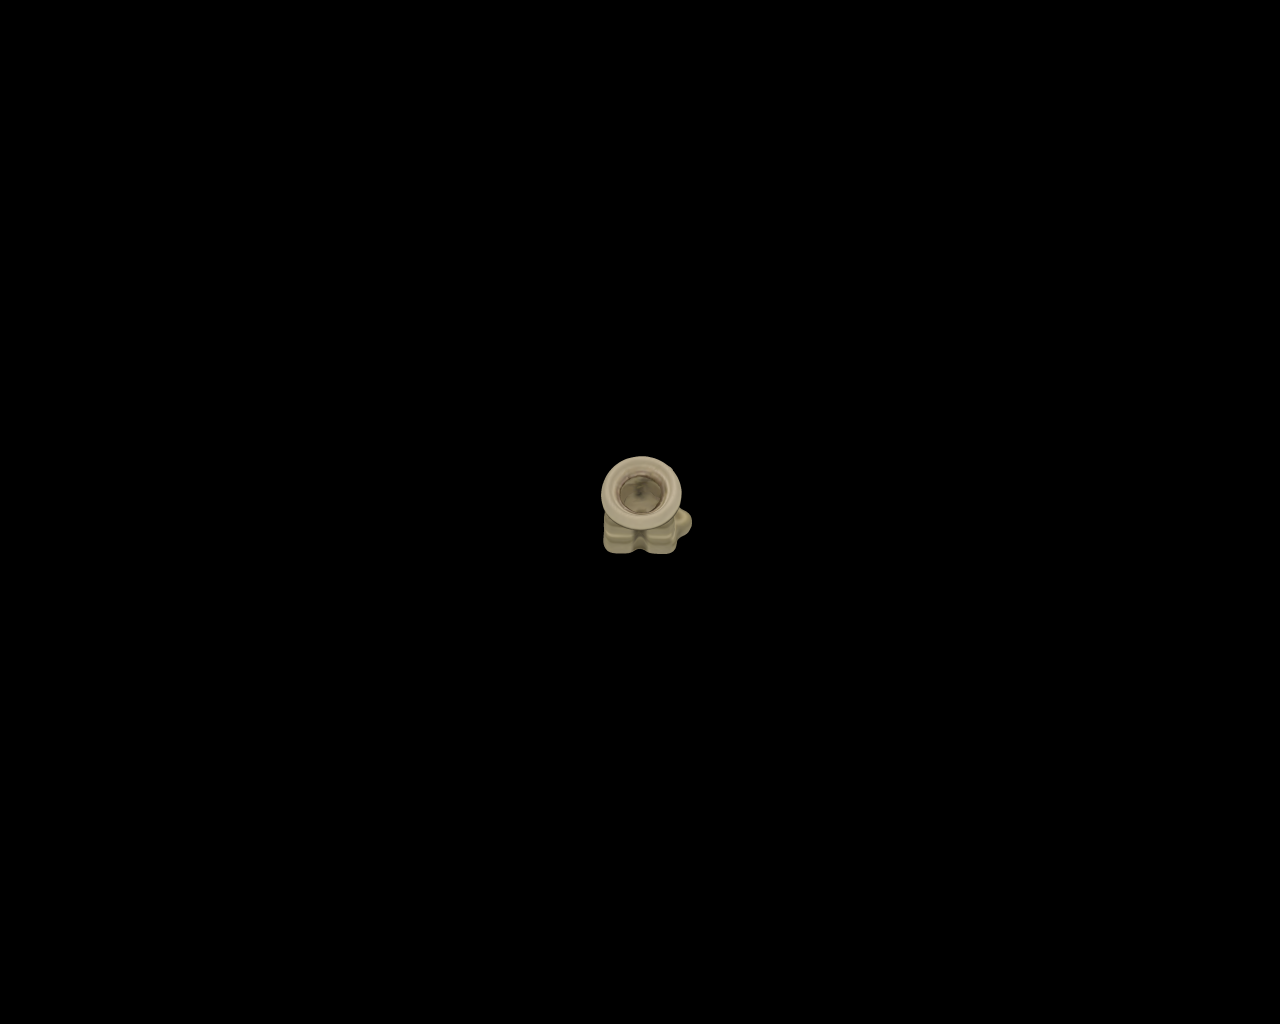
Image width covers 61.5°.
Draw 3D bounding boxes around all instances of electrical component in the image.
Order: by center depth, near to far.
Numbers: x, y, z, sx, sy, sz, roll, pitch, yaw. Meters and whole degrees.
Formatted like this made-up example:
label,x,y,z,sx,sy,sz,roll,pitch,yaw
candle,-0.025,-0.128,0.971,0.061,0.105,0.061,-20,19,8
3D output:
label,x,y,z,sx,sy,sz,roll,pitch,yaw
electrical component,0.001,-0.003,0.650,0.066,0.048,0.055,0,-28,0
